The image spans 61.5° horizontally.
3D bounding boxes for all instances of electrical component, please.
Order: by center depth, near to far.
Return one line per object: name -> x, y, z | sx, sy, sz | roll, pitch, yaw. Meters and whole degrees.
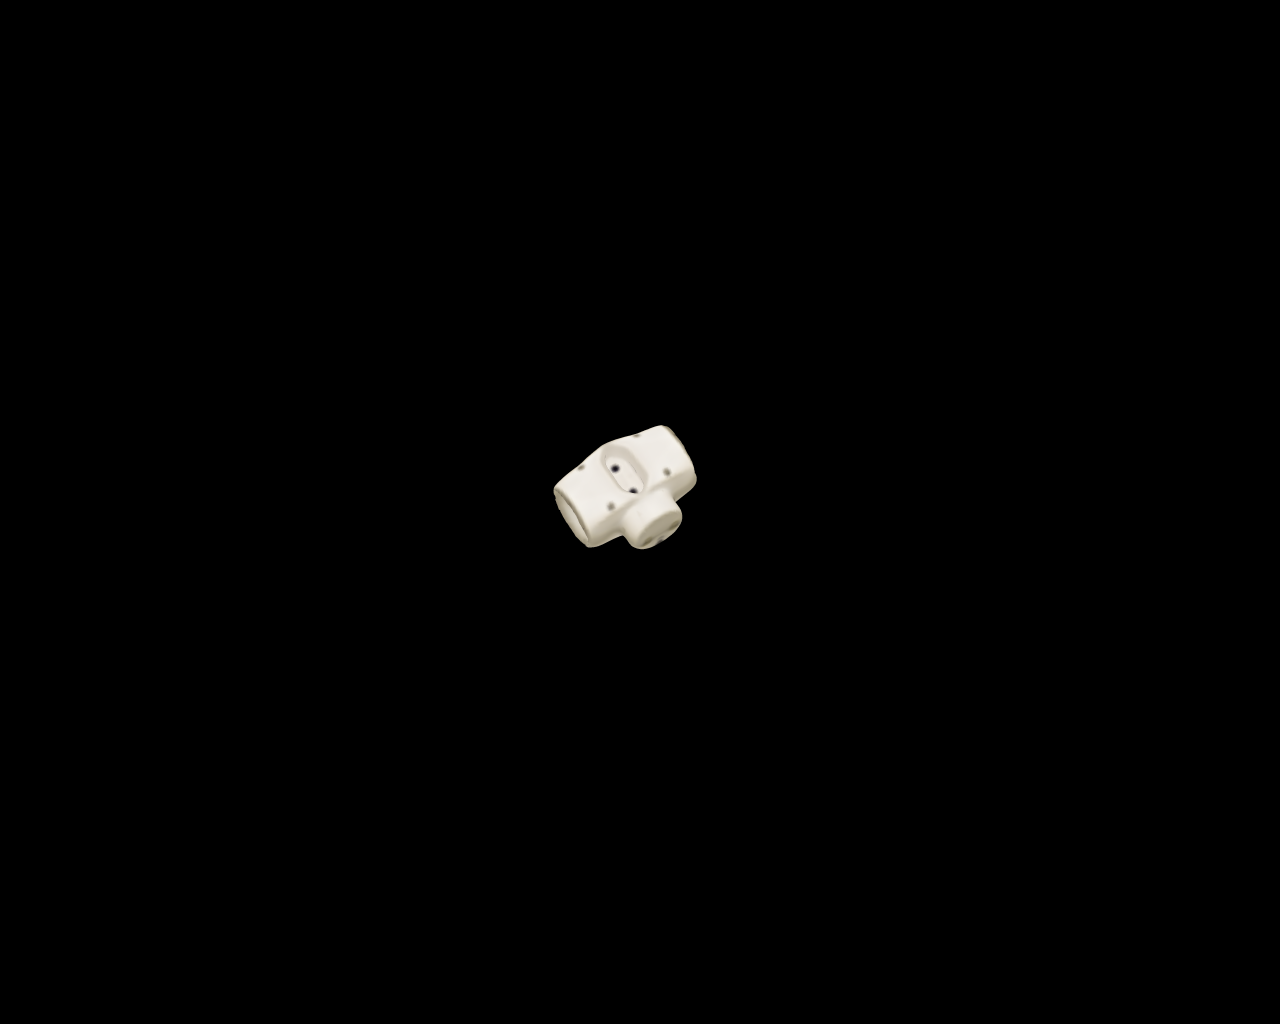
electrical component -> 0.001, -0.003, 0.650 | 0.077, 0.079, 0.043 | -30, -23, -14
